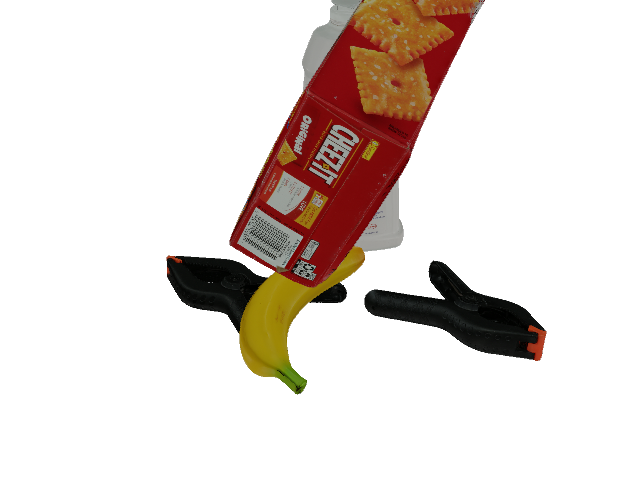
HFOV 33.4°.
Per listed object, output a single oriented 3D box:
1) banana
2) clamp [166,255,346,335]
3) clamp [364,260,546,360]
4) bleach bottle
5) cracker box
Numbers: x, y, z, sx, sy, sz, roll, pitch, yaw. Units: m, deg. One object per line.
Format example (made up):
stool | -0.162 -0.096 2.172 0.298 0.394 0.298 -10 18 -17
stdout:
banana | -0.020 0.053 0.852 0.069 0.037 0.197 24 36 3
clamp | -0.097 0.064 1.204 0.210 0.036 0.164 16 29 23
clamp | 0.141 0.065 1.018 0.172 0.039 0.120 21 35 26
bleach bottle | 0.033 -0.111 1.033 0.102 0.251 0.068 -5 31 -8
cracker box | 0.035 -0.095 0.673 0.072 0.213 0.164 30 -37 -1
